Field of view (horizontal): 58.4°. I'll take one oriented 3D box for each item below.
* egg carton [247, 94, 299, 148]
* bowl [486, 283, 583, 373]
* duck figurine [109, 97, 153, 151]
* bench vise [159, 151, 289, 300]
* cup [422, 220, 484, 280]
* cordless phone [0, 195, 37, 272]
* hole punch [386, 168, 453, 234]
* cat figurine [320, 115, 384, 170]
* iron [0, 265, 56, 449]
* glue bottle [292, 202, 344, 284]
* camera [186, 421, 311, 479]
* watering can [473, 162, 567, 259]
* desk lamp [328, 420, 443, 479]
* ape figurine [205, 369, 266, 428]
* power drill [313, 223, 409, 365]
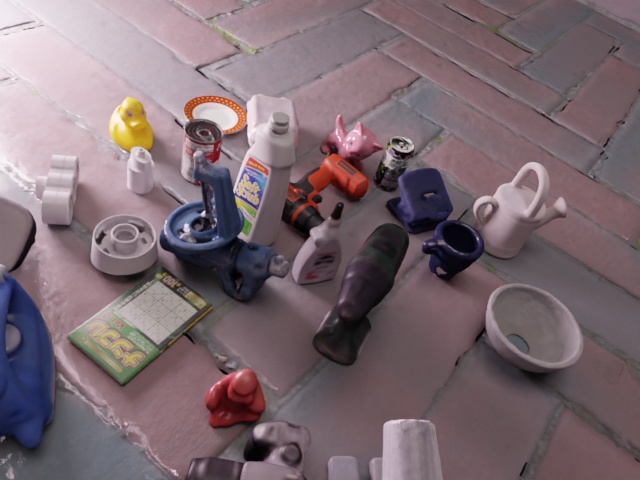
[{"bbox_3d":[-0.097,-0.236,1.173,0.107,0.069,0.150,5,47,-15],"label":"egg carton"},{"bbox_3d":[0.343,0.158,0.955,0.167,0.075,0.167,10,46,-10],"label":"bowl"},{"bbox_3d":[-0.349,-0.225,1.062,0.078,0.086,0.104,-20,57,-33],"label":"duck figurine"},{"bbox_3d":[-0.135,-0.026,0.857,0.207,0.220,0.121,15,45,-5],"label":"bench vise"},{"bbox_3d":[0.222,0.027,1.020,0.118,0.095,0.091,-7,51,-25],"label":"cup"},{"bbox_3d":[-0.473,-0.050,0.785,0.147,0.185,0.094,19,45,-1],"label":"cordless phone"},{"bbox_3d":[0.203,-0.078,1.115,0.109,0.091,0.101,-15,55,-30],"label":"hole punch"},{"bbox_3d":[0.067,-0.201,1.164,0.067,0.118,0.127,-19,57,-32],"label":"cat figurine"},{"bbox_3d":[-0.387,0.117,0.689,0.119,0.141,0.258,-3,49,-21],"label":"iron"},{"bbox_3d":[0.008,0.003,0.912,0.078,0.173,0.037,-12,53,-28],"label":"glue bottle"},{"bbox_3d":[-0.086,0.279,0.671,0.137,0.101,0.143,14,45,-6],"label":"camera"},{"bbox_3d":[0.384,-0.064,1.093,0.173,0.194,0.100,-10,52,-27],"label":"watering can"},{"bbox_3d":[0.080,0.303,0.628,0.118,0.213,0.203,7,46,-13],"label":"desk lamp"},{"bbox_3d":[-0.105,0.200,0.745,0.077,0.092,0.076,27,45,7],"label":"ape figurine"},{"bbox_3d":[0.058,0.085,0.828,0.075,0.208,0.230,27,45,7],"label":"power drill"}]
